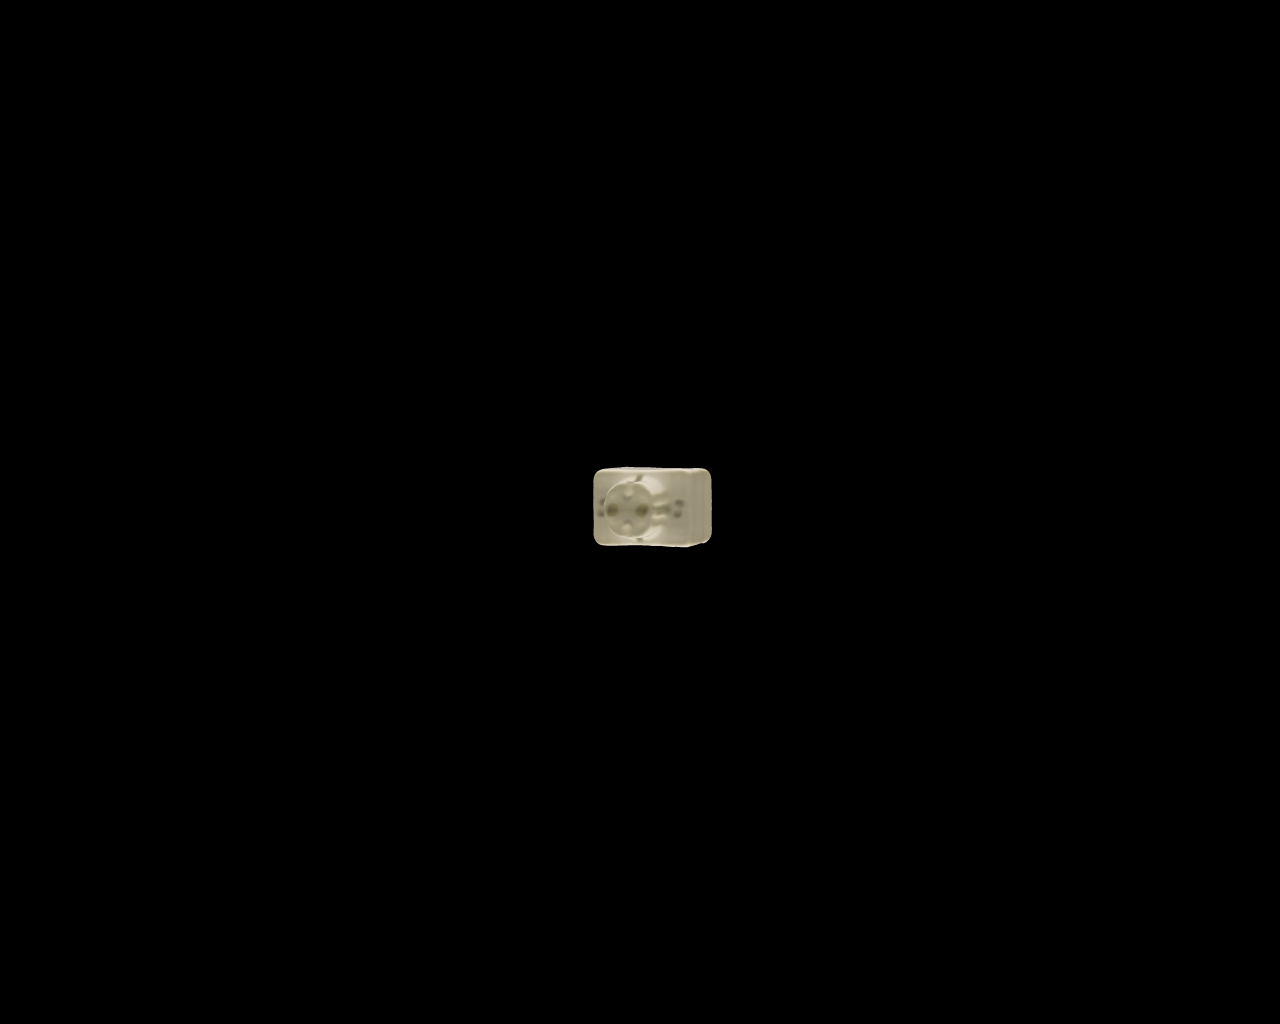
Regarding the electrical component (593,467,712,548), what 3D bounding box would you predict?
[{"bbox_3d":[0.001,-0.003,0.650,0.066,0.047,0.077,2,4,24],"label":"electrical component"}]
